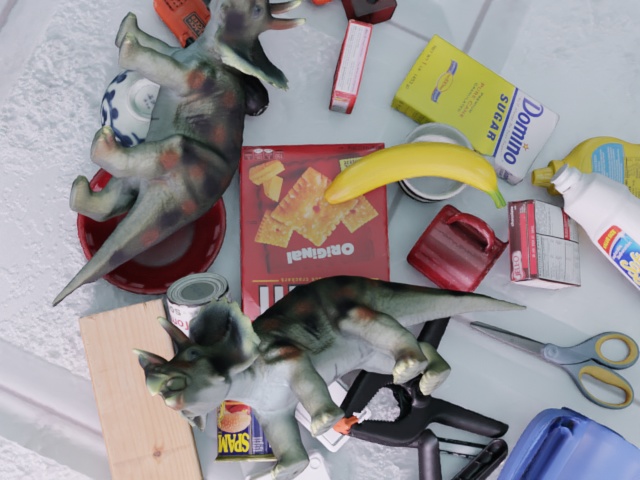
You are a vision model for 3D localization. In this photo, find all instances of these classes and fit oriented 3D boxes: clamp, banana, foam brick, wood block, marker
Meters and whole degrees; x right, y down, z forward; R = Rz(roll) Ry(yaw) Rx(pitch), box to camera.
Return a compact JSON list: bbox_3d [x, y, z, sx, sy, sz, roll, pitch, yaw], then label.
[{"bbox_3d":[0.138,0.279,1.149,0.120,0.039,0.171,6,110,-26],"label":"clamp"},{"bbox_3d":[0.104,-0.071,1.136,0.197,0.037,0.069,1,81,-3],"label":"banana"},{"bbox_3d":[0.107,0.173,1.148,0.209,0.036,0.164,-26,84,-34],"label":"clamp"},{"bbox_3d":[0.051,-0.292,1.239,0.053,0.051,0.078,-18,83,-7],"label":"foam brick"},{"bbox_3d":[-0.188,0.176,1.133,0.090,0.090,0.206,-13,83,-8],"label":"wood block"},{"bbox_3d":[0.145,0.230,1.185,0.121,0.020,0.020,11,81,-3],"label":"marker"}]

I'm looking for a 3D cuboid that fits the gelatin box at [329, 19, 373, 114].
[{"bbox_3d":[0.034,-0.196,1.213,0.030,0.073,0.089,12,81,-2],"label":"gelatin box"}]

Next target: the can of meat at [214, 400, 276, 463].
[{"bbox_3d":[-0.071,0.193,1.134,0.057,0.102,0.084,5,77,-32],"label":"can of meat"}]

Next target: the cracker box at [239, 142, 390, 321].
[{"bbox_3d":[-0.008,0.001,1.181,0.164,0.072,0.214,-1,82,-4],"label":"cracker box"}]

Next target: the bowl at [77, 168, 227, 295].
[{"bbox_3d":[-0.184,-0.017,1.179,0.162,0.055,0.162,1,81,-4],"label":"bowl"}]

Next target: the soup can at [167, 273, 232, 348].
[{"bbox_3d":[-0.122,0.095,1.136,0.068,0.068,0.102,-11,118,-6],"label":"soup can"}]

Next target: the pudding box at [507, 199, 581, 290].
[{"bbox_3d":[0.249,0.007,1.183,0.039,0.113,0.090,-7,79,39],"label":"pudding box"}]

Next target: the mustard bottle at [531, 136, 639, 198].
[{"bbox_3d":[0.338,-0.070,1.224,0.191,0.058,0.096,1,91,-4],"label":"mustard bottle"}]

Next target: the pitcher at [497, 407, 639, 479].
[{"bbox_3d":[0.245,0.303,1.126,0.149,0.145,0.243,33,83,18],"label":"pitcher"}]

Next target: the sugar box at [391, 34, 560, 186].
[{"bbox_3d":[0.179,-0.149,1.231,0.176,0.048,0.093,32,80,2],"label":"sugar box"}]

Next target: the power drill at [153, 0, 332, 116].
[{"bbox_3d":[-0.070,-0.257,1.222,0.187,0.057,0.184,-39,86,-9],"label":"power drill"}]

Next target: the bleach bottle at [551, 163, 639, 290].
[{"bbox_3d":[0.354,0.007,1.176,0.251,0.103,0.068,39,70,-5],"label":"bleach bottle"}]

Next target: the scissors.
[{"bbox_3d":[0.278,0.116,1.214,0.202,0.016,0.096,35,79,1],"label":"scissors"}]

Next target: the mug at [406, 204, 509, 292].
[{"bbox_3d":[0.153,0.009,1.173,0.081,0.117,0.093,37,61,7],"label":"mug"}]
